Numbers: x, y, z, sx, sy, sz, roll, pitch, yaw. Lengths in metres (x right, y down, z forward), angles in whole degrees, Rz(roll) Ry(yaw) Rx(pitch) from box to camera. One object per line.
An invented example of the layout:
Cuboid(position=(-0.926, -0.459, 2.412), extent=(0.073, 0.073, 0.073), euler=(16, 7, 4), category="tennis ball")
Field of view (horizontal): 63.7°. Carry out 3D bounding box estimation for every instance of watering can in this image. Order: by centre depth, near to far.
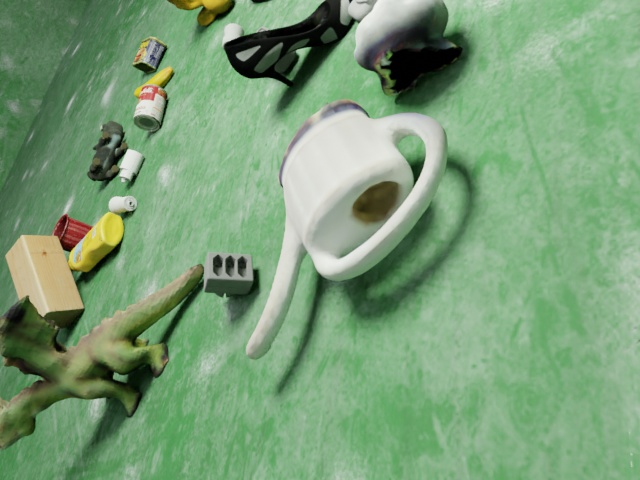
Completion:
Cuboid(position=(0.002, -0.032, 0.629), extent=(0.344, 0.103, 0.229), euler=(-45, 41, 18), category="watering can")

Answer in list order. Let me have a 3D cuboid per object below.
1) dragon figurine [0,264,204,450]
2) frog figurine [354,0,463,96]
Cuboid(position=(-0.385, 0.167, 0.827), extent=(0.408, 0.240, 0.124), euler=(-58, 34, 7), category="dragon figurine")
Cuboid(position=(0.099, -0.288, 0.677), extent=(0.135, 0.122, 0.162), euler=(-44, 50, 50), category="frog figurine")
